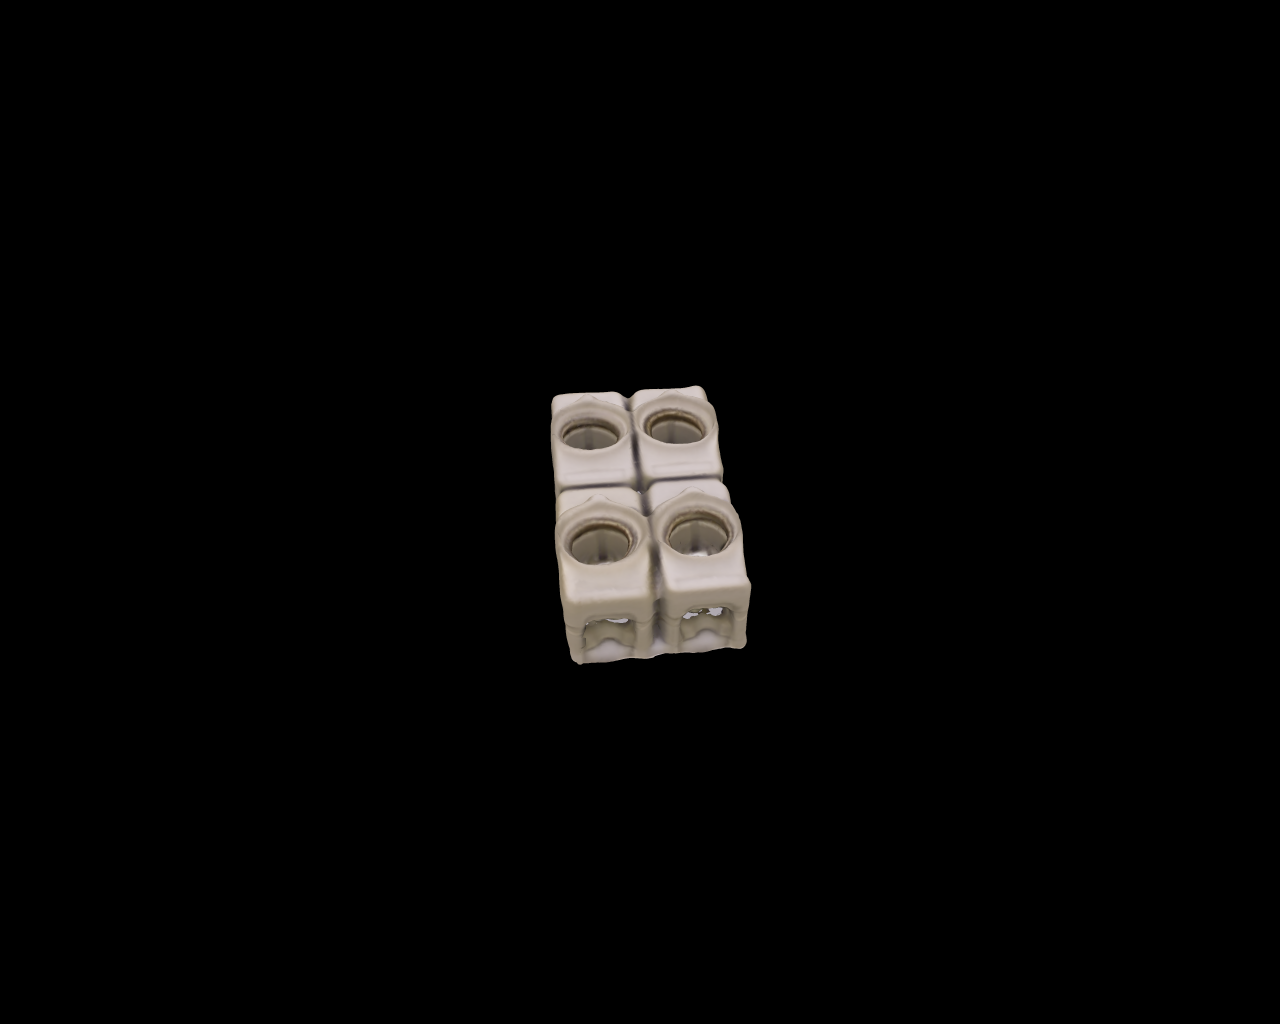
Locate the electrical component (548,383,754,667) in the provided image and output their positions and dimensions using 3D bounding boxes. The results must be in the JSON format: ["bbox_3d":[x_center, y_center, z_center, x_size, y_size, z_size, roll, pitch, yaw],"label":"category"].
[{"bbox_3d":[0.001,-0.003,0.650,0.105,0.060,0.186,-4,44,-4],"label":"electrical component"}]
